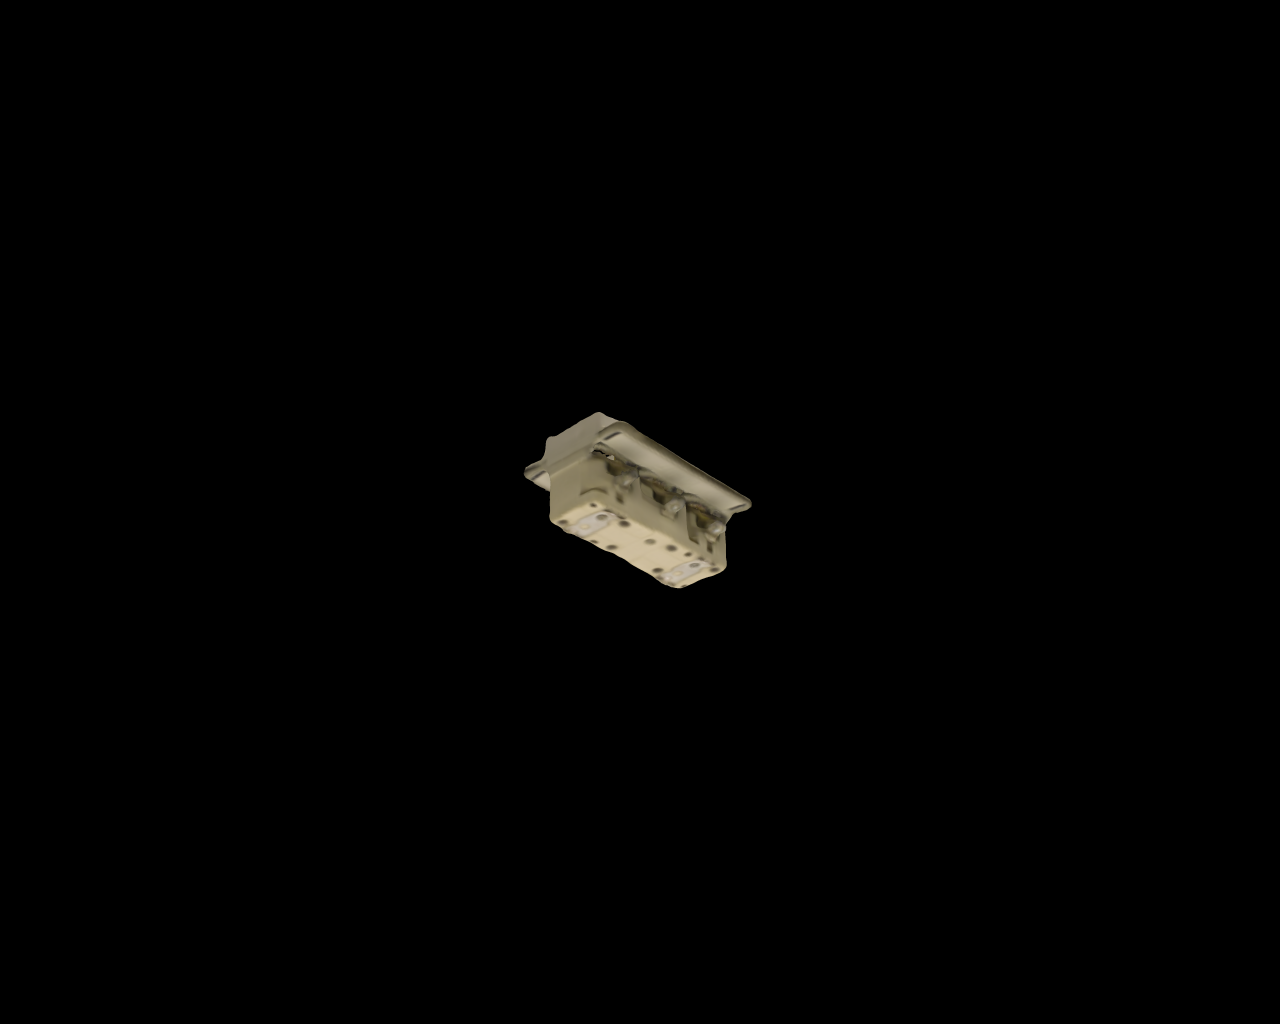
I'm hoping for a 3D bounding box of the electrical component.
[{"bbox_3d":[0.001,-0.003,0.650,0.078,0.063,0.121,-24,-38,34],"label":"electrical component"}]
